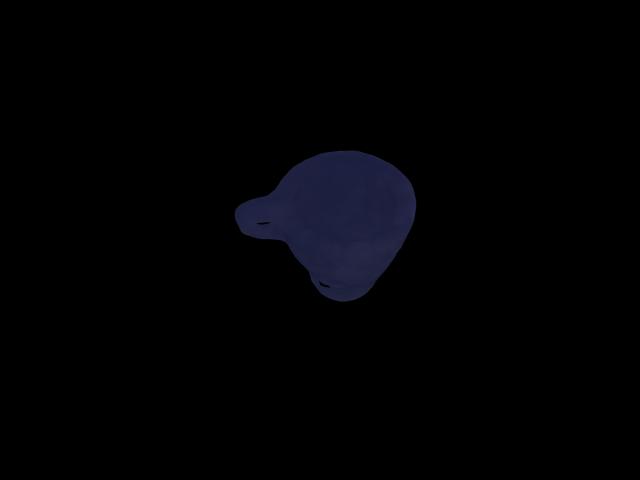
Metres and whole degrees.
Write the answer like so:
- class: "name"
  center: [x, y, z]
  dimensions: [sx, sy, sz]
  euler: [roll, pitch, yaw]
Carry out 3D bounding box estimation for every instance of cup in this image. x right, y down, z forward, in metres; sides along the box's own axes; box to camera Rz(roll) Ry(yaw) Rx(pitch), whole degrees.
- class: "cup"
  center: [0.004, 0.001, 0.400]
  dimensions: [0.118, 0.095, 0.091]
  euler: [-5, 53, -4]
